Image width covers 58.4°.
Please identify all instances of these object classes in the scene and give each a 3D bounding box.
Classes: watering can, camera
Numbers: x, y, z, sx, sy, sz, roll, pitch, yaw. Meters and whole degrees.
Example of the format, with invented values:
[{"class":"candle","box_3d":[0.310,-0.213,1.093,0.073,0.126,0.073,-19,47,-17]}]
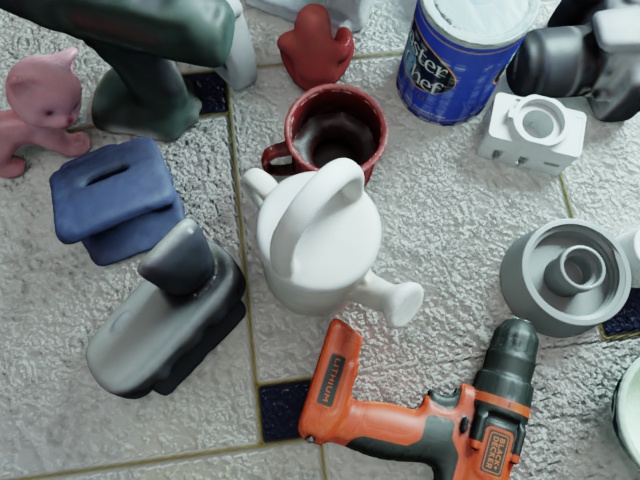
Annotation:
[{"class":"watering can","box_3d":[0.006,0.000,0.459,0.172,0.194,0.101,20,74,4]},{"class":"camera","box_3d":[0.262,-0.199,0.574,0.137,0.101,0.143,-5,74,-3]}]

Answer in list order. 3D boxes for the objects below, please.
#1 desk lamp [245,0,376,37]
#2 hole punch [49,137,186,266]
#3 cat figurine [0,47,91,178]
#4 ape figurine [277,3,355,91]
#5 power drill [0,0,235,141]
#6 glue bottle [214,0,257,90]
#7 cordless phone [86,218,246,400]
[{"class":"desk lamp","box_3d":[0.026,-0.291,0.535,0.203,0.213,0.118,20,74,4]},{"class":"hole punch","box_3d":[-0.188,-0.042,0.519,0.109,0.091,0.101,-24,76,-8]},{"class":"cat figurine","box_3d":[-0.269,-0.122,0.526,0.128,0.118,0.067,-22,75,-8]},{"class":"ape figurine","box_3d":[-0.005,-0.197,0.570,0.078,0.092,0.076,12,74,2]},{"class":"power drill","box_3d":[-0.184,-0.169,0.495,0.229,0.208,0.075,8,73,1]},{"class":"glue bottle","box_3d":[-0.095,-0.213,0.529,0.037,0.173,0.078,-39,78,-12]},{"class":"cordless phone","box_3d":[-0.130,0.050,0.444,0.094,0.185,0.148,37,76,9]}]
